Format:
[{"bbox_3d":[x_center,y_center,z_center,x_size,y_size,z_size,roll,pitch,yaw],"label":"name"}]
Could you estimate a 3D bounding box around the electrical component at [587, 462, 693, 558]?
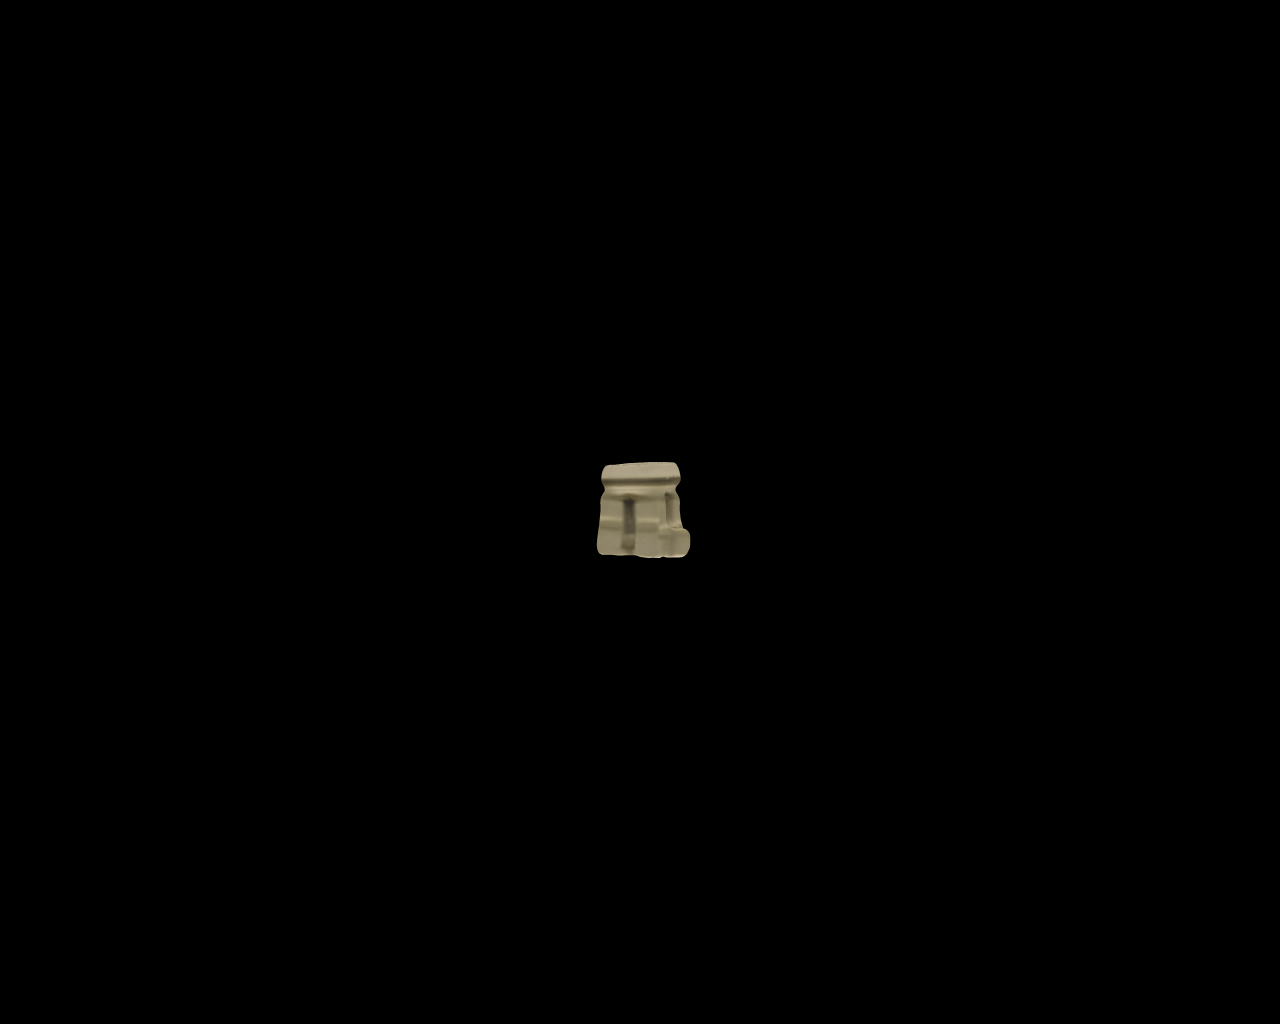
[{"bbox_3d":[0.001,-0.003,0.650,0.066,0.055,0.048,2,4,23],"label":"electrical component"}]
